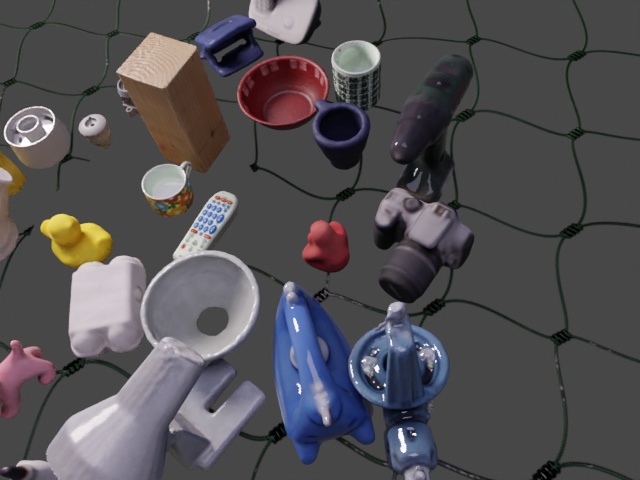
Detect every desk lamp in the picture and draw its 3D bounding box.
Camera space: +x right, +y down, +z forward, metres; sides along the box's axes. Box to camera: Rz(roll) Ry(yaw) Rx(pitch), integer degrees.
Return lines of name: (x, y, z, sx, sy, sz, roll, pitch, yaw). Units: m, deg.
desk lamp: (-0.183, 0.209, 0.675, 0.117, 0.214, 0.203, 33, 69, 22)

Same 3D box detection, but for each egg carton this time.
egg carton: (-0.305, 0.096, 0.834, 0.107, 0.069, 0.150, -12, 60, 0)

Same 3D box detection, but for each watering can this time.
watering can: (-0.552, -0.048, 0.870, 0.100, 0.194, 0.173, 26, 67, 19)

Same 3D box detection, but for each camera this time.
camera: (0.129, 0.009, 0.817, 0.143, 0.101, 0.137, 30, 68, 21)

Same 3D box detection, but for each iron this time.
iron: (-0.016, 0.141, 0.736, 0.118, 0.141, 0.258, -18, 61, -4)

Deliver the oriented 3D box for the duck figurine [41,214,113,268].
duck figurine: (-0.382, -0.006, 0.890, 0.104, 0.086, 0.077, 11, 63, 12)

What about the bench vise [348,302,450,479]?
bench vise: (0.108, 0.171, 0.661, 0.121, 0.220, 0.207, -24, 61, -7)

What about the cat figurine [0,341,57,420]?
cat figurine: (-0.440, 0.190, 0.769, 0.067, 0.118, 0.128, 32, 69, 22)

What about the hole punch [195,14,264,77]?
hole punch: (-0.176, -0.378, 1.071, 0.109, 0.091, 0.101, -34, 63, -13)

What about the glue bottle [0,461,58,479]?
glue bottle: (-0.322, 0.282, 0.673, 0.078, 0.173, 0.037, 8, 62, 11)

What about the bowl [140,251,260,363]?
bowl: (-0.160, 0.103, 0.811, 0.167, 0.075, 0.167, -3, 61, 5)

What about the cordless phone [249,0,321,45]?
cordless phone: (-0.072, -0.465, 1.054, 0.147, 0.185, 0.094, 29, 68, 20)

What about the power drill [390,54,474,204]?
power drill: (0.159, -0.149, 0.840, 0.075, 0.209, 0.230, 20, 65, 17)

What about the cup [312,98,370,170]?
cup: (0.029, -0.167, 0.930, 0.092, 0.095, 0.117, -33, 63, -12)

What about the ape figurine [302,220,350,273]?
ape figurine: (0.008, 0.003, 0.839, 0.078, 0.092, 0.076, -27, 61, -9)
